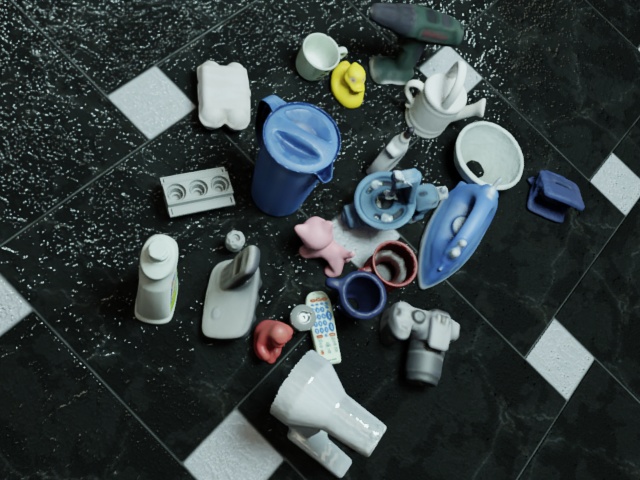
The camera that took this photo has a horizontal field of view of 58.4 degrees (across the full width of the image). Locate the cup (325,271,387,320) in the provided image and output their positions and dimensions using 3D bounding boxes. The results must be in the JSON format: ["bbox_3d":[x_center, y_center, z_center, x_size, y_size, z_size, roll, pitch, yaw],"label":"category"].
[{"bbox_3d":[0.055,0.108,1.079,0.118,0.095,0.092,22,66,-8],"label":"cup"}]

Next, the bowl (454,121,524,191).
[{"bbox_3d":[0.364,-0.176,1.283,0.168,0.074,0.167,5,70,-14],"label":"bowl"}]

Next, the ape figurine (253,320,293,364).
[{"bbox_3d":[-0.080,0.174,1.018,0.078,0.092,0.076,-21,78,-22],"label":"ape figurine"}]

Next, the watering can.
[{"bbox_3d":[0.273,-0.309,1.238,0.173,0.194,0.101,-1,71,-17],"label":"watering can"}]

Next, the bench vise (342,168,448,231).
[{"bbox_3d":[0.161,-0.099,1.116,0.208,0.219,0.121,-28,81,-23],"label":"bench vise"}]

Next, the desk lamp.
[{"bbox_3d":[0.012,0.288,0.937,0.203,0.213,0.118,39,65,0],"label":"desk lamp"}]

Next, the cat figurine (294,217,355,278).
[{"bbox_3d":[0.010,0.004,1.091,0.128,0.117,0.067,34,65,-2],"label":"cat figurine"}]

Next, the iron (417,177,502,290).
[{"bbox_3d":[0.290,-0.017,1.167,0.118,0.141,0.259,34,65,-2],"label":"iron"}]

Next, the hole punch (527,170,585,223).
[{"bbox_3d":[0.536,-0.109,1.301,0.109,0.091,0.101,21,67,-8],"label":"hole punch"}]

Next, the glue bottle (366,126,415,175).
[{"bbox_3d":[0.153,-0.184,1.169,0.037,0.173,0.078,46,65,4],"label":"glue bottle"}]

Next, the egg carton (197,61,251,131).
[{"bbox_3d":[-0.194,-0.292,1.163,0.107,0.069,0.150,-2,72,-17],"label":"egg carton"}]

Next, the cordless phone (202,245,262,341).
[{"bbox_3d":[-0.143,0.091,0.978,0.094,0.185,0.147,9,69,-13],"label":"cordless phone"}]

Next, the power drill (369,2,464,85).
[{"bbox_3d":[0.184,-0.428,1.246,0.230,0.208,0.075,-4,72,-17],"label":"power drill"}]

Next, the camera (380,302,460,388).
[{"bbox_3d":[0.189,0.200,1.083,0.143,0.100,0.137,17,67,-10],"label":"camera"}]

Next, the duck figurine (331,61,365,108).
[{"bbox_3d":[0.069,-0.353,1.253,0.078,0.086,0.104,-11,74,-19],"label":"duck figurine"}]
